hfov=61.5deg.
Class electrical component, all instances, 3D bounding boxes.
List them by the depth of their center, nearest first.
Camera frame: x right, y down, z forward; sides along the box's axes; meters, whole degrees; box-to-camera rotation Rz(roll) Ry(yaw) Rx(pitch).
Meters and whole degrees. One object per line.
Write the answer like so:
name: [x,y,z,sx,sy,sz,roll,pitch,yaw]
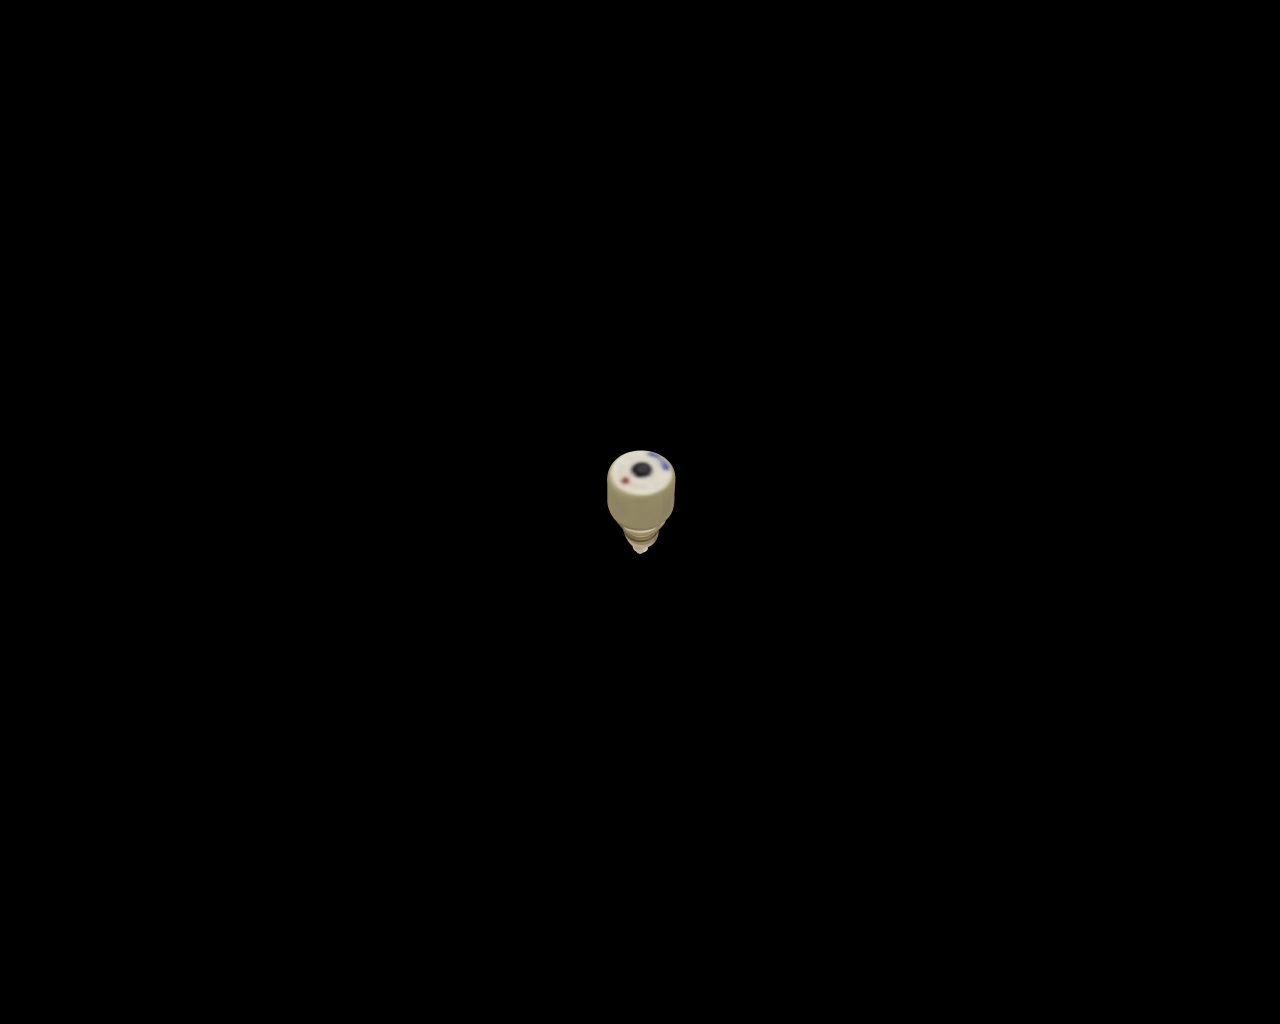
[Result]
electrical component: [0.001,-0.003,0.650,0.040,0.040,0.078,0,-41,0]
